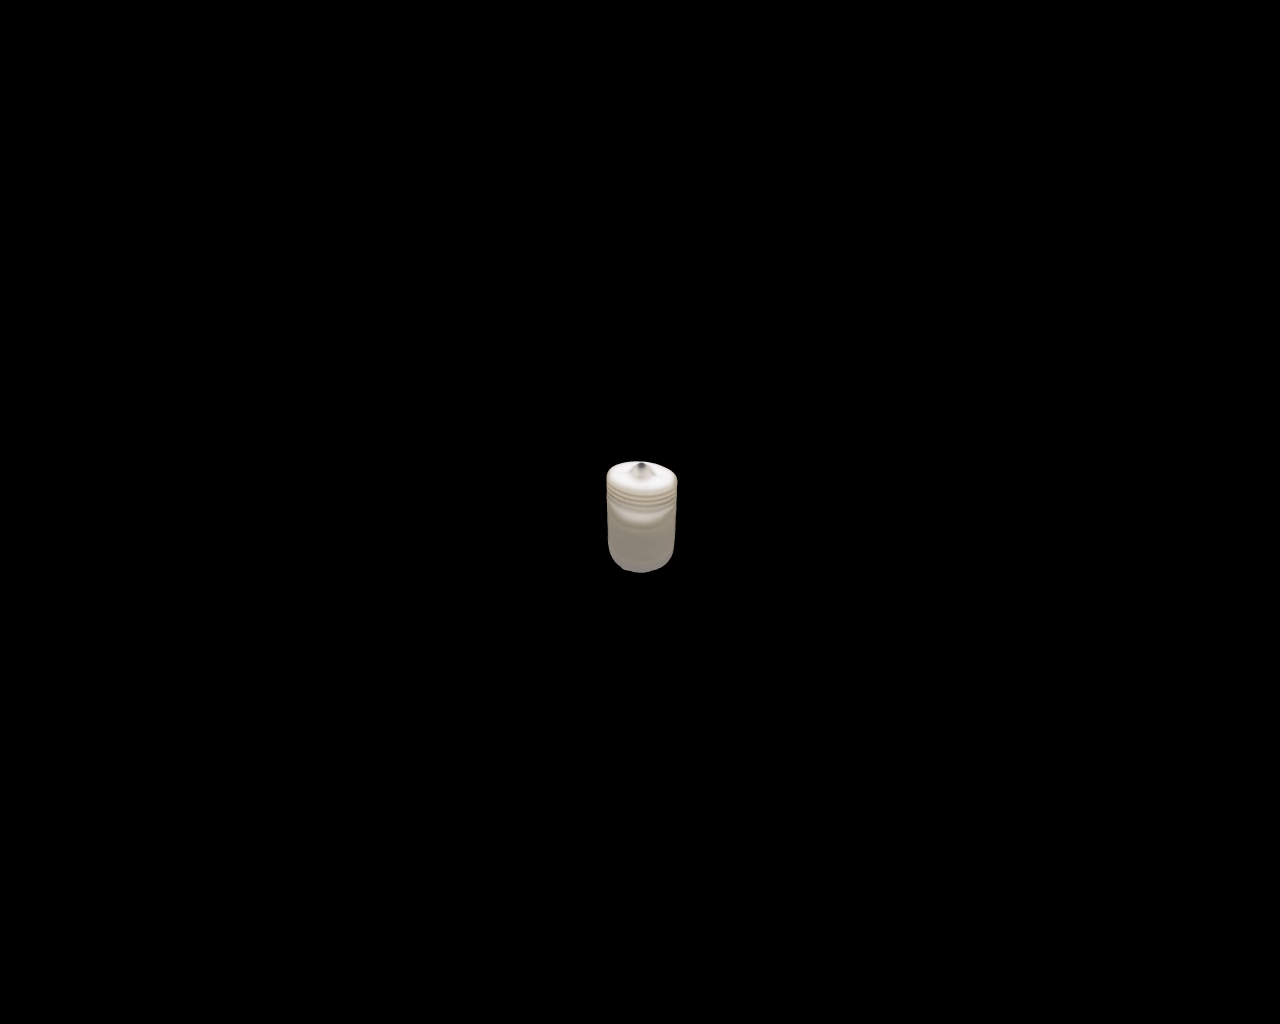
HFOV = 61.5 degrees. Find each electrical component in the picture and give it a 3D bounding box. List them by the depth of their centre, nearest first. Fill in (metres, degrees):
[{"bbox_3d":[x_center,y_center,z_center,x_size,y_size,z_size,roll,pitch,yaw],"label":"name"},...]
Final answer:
[{"bbox_3d":[0.001,-0.003,0.650,0.043,0.043,0.080,0,-39,0],"label":"electrical component"}]
